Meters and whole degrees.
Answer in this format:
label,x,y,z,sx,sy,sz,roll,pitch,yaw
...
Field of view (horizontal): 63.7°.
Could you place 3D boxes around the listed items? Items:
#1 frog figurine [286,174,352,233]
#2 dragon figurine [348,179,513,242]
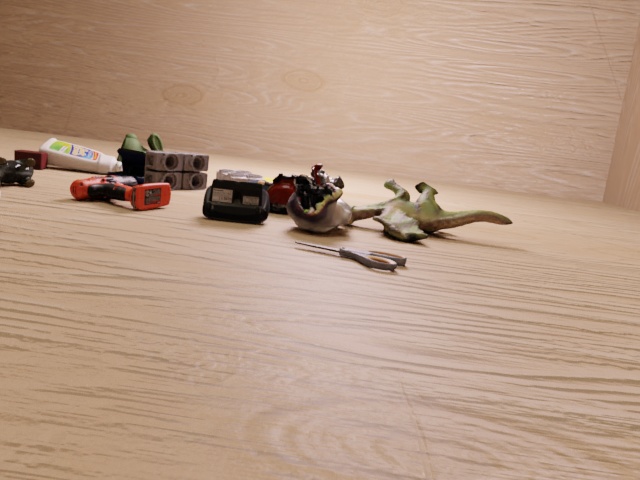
label,x,y,z,sx,sy,sz,roll,pitch,yaw
frog figurine,0.003,-0.057,1.135,0.137,0.125,0.156,2,-28,18
dragon figurine,0.231,-0.043,1.213,0.411,0.120,0.247,10,28,22
